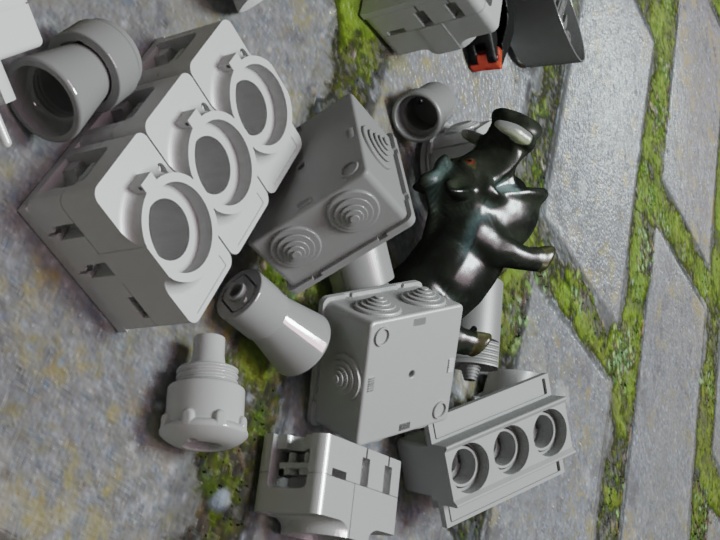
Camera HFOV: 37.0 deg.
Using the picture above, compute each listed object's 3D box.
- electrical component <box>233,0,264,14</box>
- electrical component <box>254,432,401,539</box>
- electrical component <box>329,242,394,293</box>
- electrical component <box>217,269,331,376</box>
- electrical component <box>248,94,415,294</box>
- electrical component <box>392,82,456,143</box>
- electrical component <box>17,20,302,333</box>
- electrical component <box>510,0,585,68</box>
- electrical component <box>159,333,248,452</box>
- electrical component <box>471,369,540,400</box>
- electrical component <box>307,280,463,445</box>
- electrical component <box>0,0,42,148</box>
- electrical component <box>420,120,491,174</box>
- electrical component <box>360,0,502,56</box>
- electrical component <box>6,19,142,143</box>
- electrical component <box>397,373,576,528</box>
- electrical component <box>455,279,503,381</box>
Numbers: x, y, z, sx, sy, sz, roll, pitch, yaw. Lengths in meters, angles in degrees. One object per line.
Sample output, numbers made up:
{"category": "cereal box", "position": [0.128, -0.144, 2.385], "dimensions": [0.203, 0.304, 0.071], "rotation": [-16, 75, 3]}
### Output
{"category": "electrical component", "position": [-0.044, -0.205, 0.652], "dimensions": [0.064, 0.099, 0.099], "rotation": [62, 38, -19]}
{"category": "electrical component", "position": [-0.019, 0.138, 0.665], "dimensions": [0.089, 0.050, 0.055], "rotation": [32, 59, -51]}
{"category": "electrical component", "position": [0.000, 0.000, 0.726], "dimensions": [0.043, 0.043, 0.081], "rotation": [-29, 109, -55]}
{"category": "electrical component", "position": [-0.054, 0.029, 0.642], "dimensions": [0.065, 0.044, 0.044], "rotation": [43, 50, -38]}
{"category": "electrical component", "position": [-0.022, -0.047, 0.639], "dimensions": [0.048, 0.100, 0.099], "rotation": [46, 22, -36]}
{"category": "electrical component", "position": [0.051, -0.123, 0.831], "dimensions": [0.046, 0.040, 0.040], "rotation": [-44, 121, -57]}
{"category": "electrical component", "position": [-0.096, -0.053, 0.573], "dimensions": [0.089, 0.062, 0.150], "rotation": [58, 41, -33]}
{"category": "electrical component", "position": [0.178, -0.241, 1.020], "dimensions": [0.099, 0.064, 0.099], "rotation": [15, 72, -55]}
{"category": "electrical component", "position": [-0.084, 0.066, 0.587], "dimensions": [0.048, 0.048, 0.062], "rotation": [31, 53, -50]}
{"category": "electrical component", "position": [0.115, 0.119, 0.879], "dimensions": [0.079, 0.044, 0.077], "rotation": [18, 70, -45]}
{"category": "electrical component", "position": [0.018, 0.059, 0.696], "dimensions": [0.100, 0.048, 0.099], "rotation": [-9, 113, -42]}
{"category": "electrical component", "position": [-0.176, -0.087, 0.471], "dimensions": [0.066, 0.047, 0.076], "rotation": [-41, 118, -52]}
{"category": "electrical component", "position": [0.086, -0.081, 0.865], "dimensions": [0.080, 0.051, 0.080], "rotation": [15, 72, -55]}
{"category": "electrical component", "position": [0.065, -0.246, 0.826], "dimensions": [0.062, 0.089, 0.150], "rotation": [39, 53, -47]}
{"category": "electrical component", "position": [-0.140, -0.095, 0.530], "dimensions": [0.055, 0.045, 0.045], "rotation": [-53, 127, -47]}
{"category": "electrical component", "position": [0.092, 0.130, 0.796], "dimensions": [0.121, 0.063, 0.078], "rotation": [-15, 98, -35]}
{"category": "electrical component", "position": [0.090, 0.048, 0.853], "dimensions": [0.043, 0.043, 0.081], "rotation": [30, 60, -51]}
